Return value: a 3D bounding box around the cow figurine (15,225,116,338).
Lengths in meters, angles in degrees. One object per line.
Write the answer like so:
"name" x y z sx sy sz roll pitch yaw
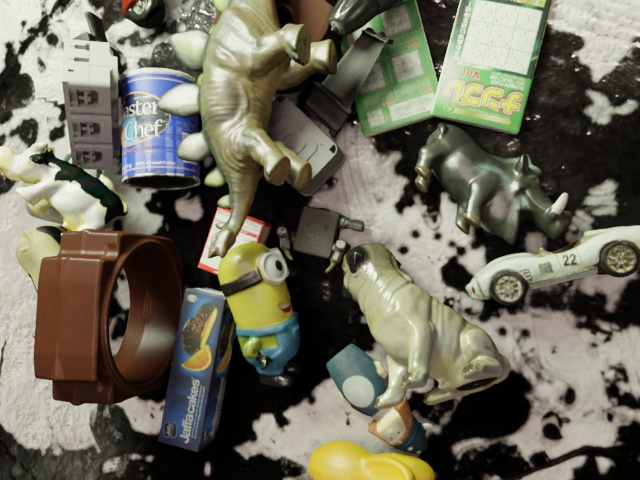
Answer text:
"cow figurine" -0.349 0.063 0.734 0.085 0.127 0.195 -39 75 12

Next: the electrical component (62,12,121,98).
"electrical component" -0.331 -0.267 0.781 0.048 0.075 0.119 -22 85 12

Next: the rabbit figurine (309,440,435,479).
"rabbit figurine" 0.052 0.308 0.620 0.162 0.121 0.173 -42 58 15

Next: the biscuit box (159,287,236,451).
"biscuit box" -0.157 0.167 0.709 0.063 0.059 0.202 9 89 15

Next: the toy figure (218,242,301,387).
"toy figure" -0.073 0.092 0.671 0.089 0.082 0.180 -10 100 -9

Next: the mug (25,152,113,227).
"mug" -0.345 -0.066 0.773 0.107 0.081 0.109 21 82 3

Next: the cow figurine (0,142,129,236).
"cow figurine" -0.338 -0.072 0.700 0.098 0.068 0.167 -45 99 -15

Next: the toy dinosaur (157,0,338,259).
"toy dinosaur" -0.089 -0.208 0.642 0.199 0.105 0.471 8 81 23

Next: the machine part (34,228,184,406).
"machine part" -0.247 0.090 0.666 0.087 0.201 0.201 2 86 12

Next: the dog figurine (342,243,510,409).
"dog figurine" 0.122 0.086 0.635 0.121 0.172 0.191 -50 43 46

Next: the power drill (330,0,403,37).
"power drill" 0.060 -0.388 0.635 0.232 0.086 0.207 -37 104 -9

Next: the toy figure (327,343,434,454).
"toy figure" 0.071 0.199 0.652 0.154 0.058 0.064 49 137 11

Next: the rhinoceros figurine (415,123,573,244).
"rhinoceros figurine" 0.200 -0.061 0.632 0.190 0.073 0.112 40 85 16

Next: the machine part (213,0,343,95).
"machine part" -0.056 -0.287 0.713 0.180 0.056 0.179 -1 88 19

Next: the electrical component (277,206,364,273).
"electrical component" -0.002 -0.003 0.690 0.102 0.045 0.078 20 92 15

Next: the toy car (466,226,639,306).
"toy car" 0.264 0.029 0.603 0.202 0.073 0.056 -16 86 13

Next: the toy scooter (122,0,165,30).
"toy scooter" -0.244 -0.408 0.771 0.135 0.075 0.184 42 101 15

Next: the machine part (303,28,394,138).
"machine part" 0.036 -0.206 0.684 0.139 0.039 0.084 -50 61 23
